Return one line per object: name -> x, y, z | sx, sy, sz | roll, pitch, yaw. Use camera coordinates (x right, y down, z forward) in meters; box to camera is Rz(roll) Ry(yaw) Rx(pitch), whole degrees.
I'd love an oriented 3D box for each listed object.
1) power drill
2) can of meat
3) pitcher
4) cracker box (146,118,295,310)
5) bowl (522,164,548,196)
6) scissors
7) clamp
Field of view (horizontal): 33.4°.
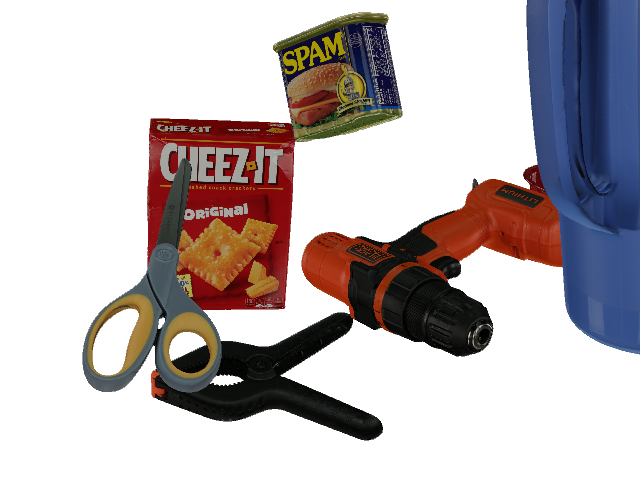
power drill -> 0.105, 0.016, 0.796 | 0.187, 0.057, 0.185 | -20, 29, -32
can of meat -> 0.015, -0.133, 0.887 | 0.102, 0.084, 0.057 | -12, -2, 42
pitcher -> 0.175, -0.062, 0.557 | 0.149, 0.243, 0.145 | -4, 22, 4
cracker box -> -0.116, -0.026, 1.224 | 0.164, 0.214, 0.072 | 1, 22, -8
bowl -> 0.287, -0.034, 1.108 | 0.162, 0.055, 0.162 | 5, 19, -2
scissors -> -0.091, 0.025, 0.723 | 0.096, 0.201, 0.016 | 20, -40, 7
clamp -> -0.049, 0.133, 0.986 | 0.209, 0.036, 0.165 | -6, 35, -14
